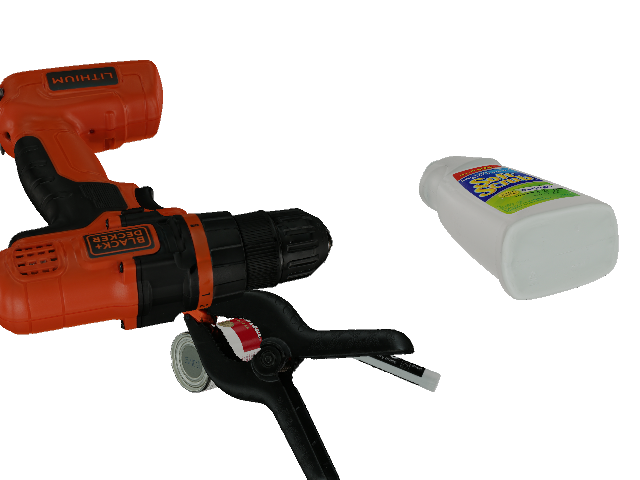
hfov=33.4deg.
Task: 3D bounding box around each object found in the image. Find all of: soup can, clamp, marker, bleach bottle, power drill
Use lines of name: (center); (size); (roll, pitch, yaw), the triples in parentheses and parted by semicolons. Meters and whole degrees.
soup can: (-0.105, 0.123, 1.166); (0.069, 0.068, 0.102); (0, 8, 44)
clamp: (-0.029, 0.096, 0.753); (0.172, 0.120, 0.039); (19, -9, 26)
marker: (0.058, 0.117, 1.044); (0.121, 0.020, 0.020); (21, 5, 14)
bleach bottle: (0.142, -0.026, 0.900); (0.102, 0.068, 0.251); (-13, 20, -15)
power drill: (-0.105, -0.031, 0.613); (0.184, 0.057, 0.188); (-9, 43, -20)
